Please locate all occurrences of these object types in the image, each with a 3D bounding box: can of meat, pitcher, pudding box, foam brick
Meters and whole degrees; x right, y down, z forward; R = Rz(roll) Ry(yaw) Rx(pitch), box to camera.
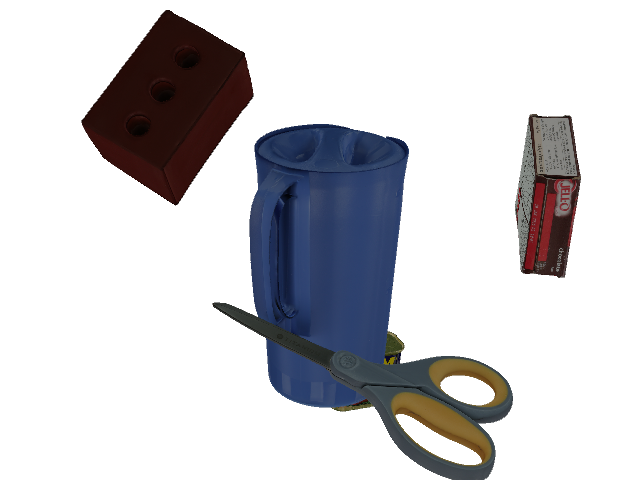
[{"bbox_3d":[0.055,0.172,1.406,0.102,0.084,0.057,-5,26,-22],"label":"can of meat"},{"bbox_3d":[0.001,0.027,0.955,0.149,0.243,0.145,-4,23,-12],"label":"pitcher"},{"bbox_3d":[0.181,-0.038,0.851,0.039,0.090,0.113,5,32,4],"label":"pudding box"},{"bbox_3d":[-0.079,-0.070,0.564,0.053,0.078,0.051,31,-13,10],"label":"foam brick"}]

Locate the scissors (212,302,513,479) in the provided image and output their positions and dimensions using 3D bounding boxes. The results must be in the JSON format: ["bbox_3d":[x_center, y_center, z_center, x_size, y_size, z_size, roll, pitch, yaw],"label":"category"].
[{"bbox_3d":[0.034,0.074,0.667,0.202,0.016,0.096,36,47,27],"label":"scissors"}]
